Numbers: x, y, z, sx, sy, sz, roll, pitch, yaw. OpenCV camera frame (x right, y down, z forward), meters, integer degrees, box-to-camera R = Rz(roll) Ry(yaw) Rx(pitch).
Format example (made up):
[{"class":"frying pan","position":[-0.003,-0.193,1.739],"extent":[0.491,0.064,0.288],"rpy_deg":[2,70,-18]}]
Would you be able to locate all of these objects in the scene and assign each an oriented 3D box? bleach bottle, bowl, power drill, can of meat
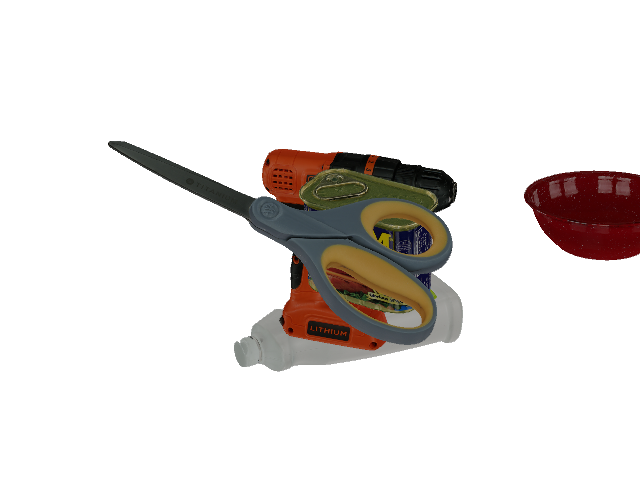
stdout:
[{"class":"bleach bottle","position":[0.027,0.098,1.182],"extent":[0.250,0.068,0.103],"rpy_deg":[-14,32,-26]},{"class":"bowl","position":[0.293,-0.022,1.109],"extent":[0.162,0.055,0.162],"rpy_deg":[-3,23,1]},{"class":"power drill","position":[0.033,0.008,1.018],"extent":[0.185,0.188,0.057],"rpy_deg":[9,20,17]},{"class":"can of meat","position":[0.036,0.001,0.812],"extent":[0.102,0.084,0.057],"rpy_deg":[17,38,27]}]

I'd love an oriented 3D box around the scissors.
[{"class":"scissors","position":[-0.011,-0.020,0.588],"extent":[0.096,0.202,0.016],"rpy_deg":[-43,-16,-34]}]
